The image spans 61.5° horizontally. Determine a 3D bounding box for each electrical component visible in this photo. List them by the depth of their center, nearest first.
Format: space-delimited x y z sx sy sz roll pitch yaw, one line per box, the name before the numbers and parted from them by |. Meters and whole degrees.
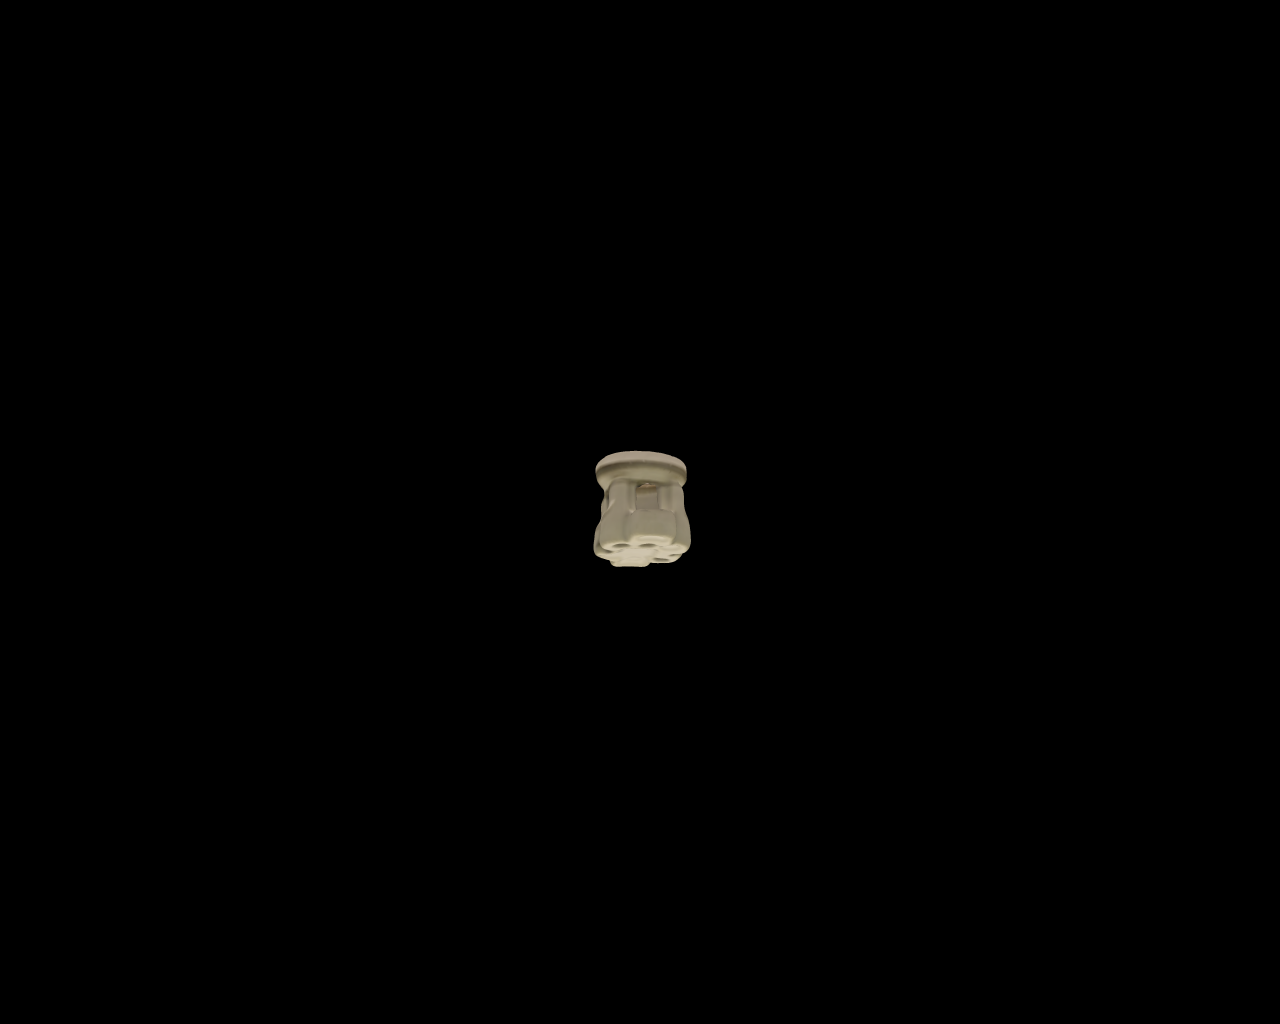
electrical component | 0.001 -0.003 0.650 0.058 0.057 0.078 3 -16 -11
